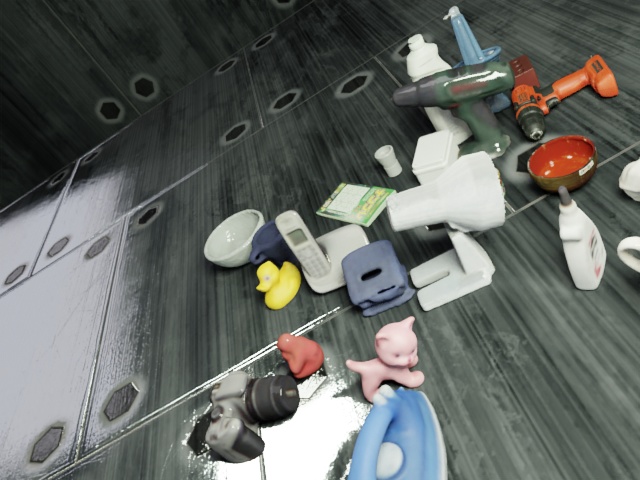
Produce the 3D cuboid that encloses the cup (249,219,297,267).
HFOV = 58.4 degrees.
[{"bbox_3d":[-0.096,0.025,1.249,0.091,0.095,0.118,11,56,48],"label":"cup"}]

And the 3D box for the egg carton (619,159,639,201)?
[{"bbox_3d":[0.532,-0.093,0.848,0.107,0.070,0.149,-43,34,-9],"label":"egg carton"}]

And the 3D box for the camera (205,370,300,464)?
[{"bbox_3d":[-0.112,0.276,0.951,0.136,0.101,0.143,-19,37,25],"label":"camera"}]

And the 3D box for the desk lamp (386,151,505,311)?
[{"bbox_3d":[0.208,-0.016,0.916,0.203,0.214,0.118,-28,34,13],"label":"desk lamp"}]

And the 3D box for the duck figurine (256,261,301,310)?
[{"bbox_3d":[-0.093,0.080,1.187,0.077,0.086,0.105,1,48,43],"label":"duck figurine"}]

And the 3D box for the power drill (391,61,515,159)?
[{"bbox_3d":[0.284,-0.251,1.140,0.229,0.209,0.075,-20,37,24],"label":"power drill"}]

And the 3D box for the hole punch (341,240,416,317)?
[{"bbox_3d":[0.101,0.067,1.023,0.108,0.091,0.101,-25,35,17],"label":"hole punch"}]

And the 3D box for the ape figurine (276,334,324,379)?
[{"bbox_3d":[-0.042,0.194,0.996,0.076,0.092,0.078,-18,38,25],"label":"ape figurine"}]

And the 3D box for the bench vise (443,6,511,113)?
[{"bbox_3d":[0.348,-0.396,1.248,0.121,0.220,0.207,-33,34,5],"label":"bench vise"}]

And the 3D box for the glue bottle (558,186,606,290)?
[{"bbox_3d":[0.362,-0.010,0.806,0.037,0.174,0.078,-4,46,39],"label":"glue bottle"}]

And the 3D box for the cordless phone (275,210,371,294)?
[{"bbox_3d":[0.010,0.004,1.096,0.147,0.185,0.094,-27,35,15],"label":"cordless phone"}]

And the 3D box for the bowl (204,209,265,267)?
[{"bbox_3d":[-0.190,0.009,1.371,0.167,0.075,0.167,-24,35,19],"label":"bowl"}]

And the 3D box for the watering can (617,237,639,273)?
[{"bbox_3d":[0.453,0.007,0.685,0.172,0.195,0.101,-17,38,27],"label":"watering can"}]

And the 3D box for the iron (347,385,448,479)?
[{"bbox_3d":[0.085,0.278,0.734,0.118,0.142,0.258,-13,40,31],"label":"iron"}]

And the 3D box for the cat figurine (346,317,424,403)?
[{"bbox_3d":[0.101,0.175,0.868,0.127,0.118,0.067,-28,34,13],"label":"cat figurine"}]
